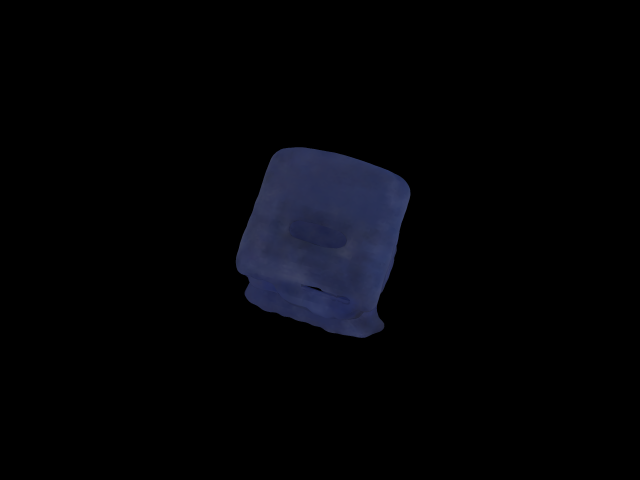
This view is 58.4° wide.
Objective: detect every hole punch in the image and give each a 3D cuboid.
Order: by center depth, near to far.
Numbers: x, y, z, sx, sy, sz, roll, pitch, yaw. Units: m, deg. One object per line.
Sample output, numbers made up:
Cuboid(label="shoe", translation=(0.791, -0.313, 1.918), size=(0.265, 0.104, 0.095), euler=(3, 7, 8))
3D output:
Cuboid(label="hole punch", translation=(0.004, 0.001, 0.400), size=(0.108, 0.091, 0.101), euler=(15, 54, 12))
